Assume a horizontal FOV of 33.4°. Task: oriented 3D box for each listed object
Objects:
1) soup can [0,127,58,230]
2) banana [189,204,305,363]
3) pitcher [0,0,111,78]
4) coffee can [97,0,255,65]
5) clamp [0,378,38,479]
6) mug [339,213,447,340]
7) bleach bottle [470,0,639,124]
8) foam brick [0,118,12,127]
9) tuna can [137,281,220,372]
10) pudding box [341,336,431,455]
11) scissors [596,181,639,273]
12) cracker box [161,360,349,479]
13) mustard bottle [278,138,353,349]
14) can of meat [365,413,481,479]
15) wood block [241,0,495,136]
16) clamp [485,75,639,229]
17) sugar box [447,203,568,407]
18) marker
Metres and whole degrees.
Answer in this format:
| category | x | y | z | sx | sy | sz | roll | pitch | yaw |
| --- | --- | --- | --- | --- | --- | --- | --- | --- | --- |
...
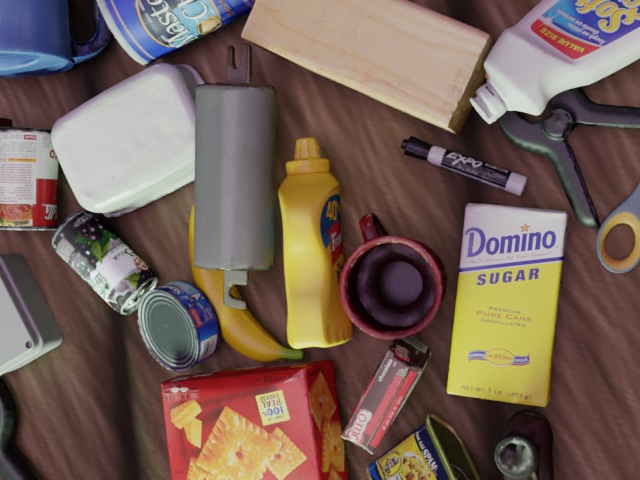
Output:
| category | x | y | z | sx | sy | sz | roll | pitch | yaw |
| --- | --- | --- | --- | --- | --- | --- | --- | --- | --- |
| soup can | -0.300 | -0.061 | 1.083 | 0.068 | 0.068 | 0.102 | 2 | 92 | 15 |
| banana | -0.088 | 0.044 | 1.048 | 0.069 | 0.037 | 0.198 | -30 | 85 | 5 |
| pitcher | -0.303 | -0.286 | 1.055 | 0.145 | 0.149 | 0.243 | -3 | 88 | 30 |
| coffee can | -0.128 | -0.242 | 1.013 | 0.140 | 0.102 | 0.103 | -24 | 86 | 14 |
| clamp | -0.367 | 0.220 | 1.127 | 0.165 | 0.036 | 0.210 | -19 | 85 | 16 |
| mug | 0.067 | 0.030 | 0.981 | 0.093 | 0.081 | 0.117 | -28 | 85 | 14 |
| bleach bottle | 0.242 | -0.182 | 0.914 | 0.251 | 0.068 | 0.102 | -38 | 77 | 4 |
| foam brick | -0.369 | -0.103 | 1.108 | 0.078 | 0.051 | 0.053 | 4 | 93 | 14 |
| tuna can | -0.138 | 0.084 | 1.044 | 0.086 | 0.033 | 0.086 | 18 | 119 | 36 |
| pudding box | 0.062 | 0.136 | 0.970 | 0.039 | 0.113 | 0.090 | 30 | 99 | 8 |
| scissors | 0.281 | -0.057 | 0.954 | 0.096 | 0.016 | 0.202 | -15 | 88 | 15 |
| cracker box | -0.058 | 0.228 | 1.010 | 0.164 | 0.072 | 0.214 | -8 | 87 | 27 |
| mustard bottle | -0.006 | 0.001 | 0.992 | 0.058 | 0.096 | 0.191 | -5 | 90 | 15 |
| can of meat | 0.097 | 0.225 | 0.974 | 0.084 | 0.057 | 0.102 | -41 | 40 | 15 |
| wood block | 0.047 | -0.179 | 0.974 | 0.206 | 0.090 | 0.090 | 26 | 97 | 13 |
| clamp | 0.215 | -0.093 | 0.956 | 0.172 | 0.039 | 0.120 | 31 | 95 | 21 |
| sugar box | 0.171 | 0.057 | 0.973 | 0.093 | 0.048 | 0.176 | 5 | 95 | 15 |
| marker | 0.132 | -0.070 | 0.992 | 0.121 | 0.020 | 0.020 | 21 | 97 | 14 |
